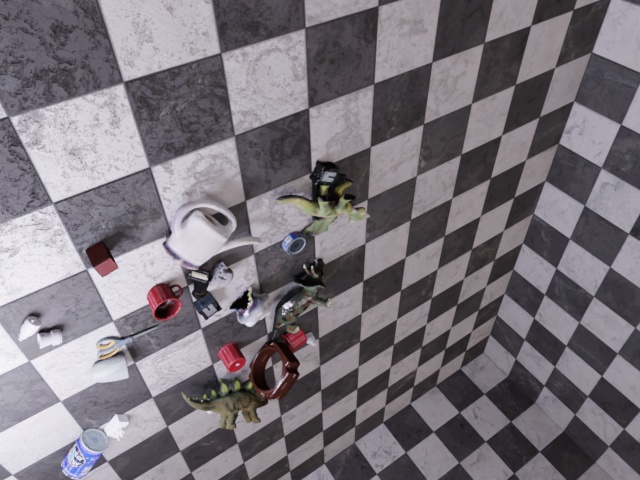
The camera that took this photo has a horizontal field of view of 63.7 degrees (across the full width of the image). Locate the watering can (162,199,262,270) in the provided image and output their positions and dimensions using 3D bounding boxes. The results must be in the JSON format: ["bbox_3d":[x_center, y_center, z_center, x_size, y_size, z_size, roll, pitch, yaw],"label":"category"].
[{"bbox_3d":[-0.335,0.004,1.578,0.224,0.106,0.342,-45,142,3],"label":"watering can"}]

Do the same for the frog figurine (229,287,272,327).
[{"bbox_3d":[-0.234,0.261,1.915,0.157,0.123,0.139,41,75,-42],"label":"frog figurine"}]

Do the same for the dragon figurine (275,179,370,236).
[{"bbox_3d":[0.006,-0.092,1.826,0.412,0.125,0.237,-8,139,-27],"label":"dragon figurine"}]
